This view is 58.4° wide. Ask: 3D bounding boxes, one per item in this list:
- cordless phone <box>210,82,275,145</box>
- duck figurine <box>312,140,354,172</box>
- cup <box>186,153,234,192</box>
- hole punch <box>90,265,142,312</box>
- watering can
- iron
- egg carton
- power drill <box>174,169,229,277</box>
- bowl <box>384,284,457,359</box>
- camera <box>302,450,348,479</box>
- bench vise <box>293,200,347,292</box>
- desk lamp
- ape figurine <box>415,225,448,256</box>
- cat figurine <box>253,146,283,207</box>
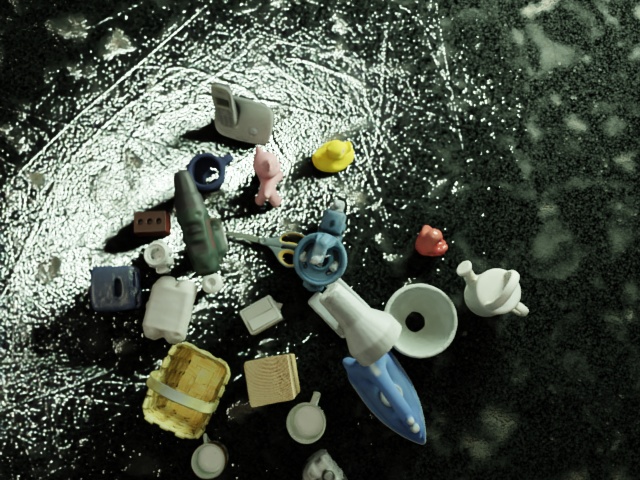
[{"bbox_3d":[-0.184,-0.304,1.348,0.147,0.185,0.094,12,80,3],"label":"cordless phone"},{"bbox_3d":[0.032,-0.210,1.379,0.104,0.086,0.077,-16,80,-2],"label":"duck figurine"},{"bbox_3d":[-0.254,-0.159,1.369,0.118,0.095,0.091,-33,81,-5],"label":"cup"},{"bbox_3d":[-0.470,0.110,1.325,0.101,0.091,0.109,-7,80,0],"label":"hole punch"},{"bbox_3d":[0.380,0.112,1.260,0.172,0.194,0.101,13,80,3],"label":"watering can"},{"bbox_3d":[0.160,0.344,1.247,0.119,0.141,0.258,-36,81,-5],"label":"iron"},{"bbox_3d":[-0.347,0.161,1.325,0.107,0.069,0.150,11,80,3],"label":"egg carton"},{"bbox_3d":[-0.268,-0.026,1.287,0.075,0.208,0.229,-16,80,-2],"label":"power drill"},{"bbox_3d":[0.224,0.186,1.309,0.167,0.075,0.167,0,80,1],"label":"bowl"},{"bbox_3d":[-0.002,0.551,1.233,0.137,0.101,0.143,-36,81,-5],"label":"camera"},{"bbox_3d":[0.000,0.004,1.272,0.121,0.220,0.207,0,80,1],"label":"bench vise"},{"bbox_3d":[0.068,0.169,1.244,0.203,0.213,0.118,43,83,8],"label":"desk lamp"},{"bbox_3d":[0.261,0.000,1.334,0.076,0.092,0.078,-19,80,-2],"label":"ape figurine"},{"bbox_3d":[-0.126,-0.152,1.354,0.067,0.118,0.128,0,80,1],"label":"cat figurine"}]
